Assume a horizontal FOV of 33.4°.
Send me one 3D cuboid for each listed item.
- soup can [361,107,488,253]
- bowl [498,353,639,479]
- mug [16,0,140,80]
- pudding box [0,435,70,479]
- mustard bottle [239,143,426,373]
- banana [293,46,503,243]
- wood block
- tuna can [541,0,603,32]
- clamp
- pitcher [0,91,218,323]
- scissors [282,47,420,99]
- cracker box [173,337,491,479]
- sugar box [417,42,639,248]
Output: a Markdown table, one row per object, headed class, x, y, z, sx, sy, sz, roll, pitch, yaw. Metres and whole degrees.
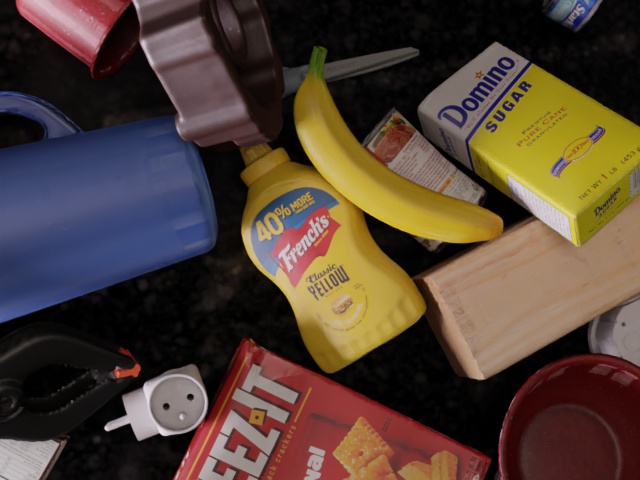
| class | x | y | z | sx | sy | sz | roll | pitch | yaw |
| --- | --- | --- | --- | --- | --- | --- | --- | --- | --- |
| soup can | 0.074 | -0.047 | 0.848 | 0.102 | 0.068 | 0.068 | 41 | 82 | -3 |
| bowl | 0.206 | 0.171 | 0.830 | 0.162 | 0.055 | 0.162 | 3 | 78 | -12 |
| mug | -0.171 | -0.191 | 0.825 | 0.081 | 0.093 | 0.117 | 37 | 51 | 2 |
| pudding box | -0.257 | 0.178 | 0.805 | 0.090 | 0.039 | 0.113 | 30 | 84 | -5 |
| mustard bottle | -0.006 | 0.001 | 0.834 | 0.096 | 0.058 | 0.191 | -33 | 87 | 18 |
| banana | 0.046 | -0.053 | 0.794 | 0.198 | 0.037 | 0.070 | 43 | 109 | -4 |
| wood block | 0.186 | 0.022 | 0.844 | 0.206 | 0.091 | 0.090 | -28 | 89 | -8 |
| tuna can | 0.215 | -0.215 | 0.868 | 0.033 | 0.086 | 0.086 | 28 | 83 | -3 |
| clamp | -0.231 | 0.099 | 0.747 | 0.209 | 0.036 | 0.164 | -17 | 122 | -24 |
| pitcher | -0.207 | -0.023 | 0.783 | 0.242 | 0.149 | 0.145 | -16 | 43 | -12 |
| scissors | -0.026 | -0.146 | 0.869 | 0.201 | 0.016 | 0.096 | -30 | 89 | -8 |
| cracker box | 0.002 | 0.194 | 0.818 | 0.213 | 0.072 | 0.164 | 26 | 82 | -4 |
| sugar box | 0.165 | -0.079 | 0.821 | 0.093 | 0.048 | 0.176 | -40 | 54 | -12 |
